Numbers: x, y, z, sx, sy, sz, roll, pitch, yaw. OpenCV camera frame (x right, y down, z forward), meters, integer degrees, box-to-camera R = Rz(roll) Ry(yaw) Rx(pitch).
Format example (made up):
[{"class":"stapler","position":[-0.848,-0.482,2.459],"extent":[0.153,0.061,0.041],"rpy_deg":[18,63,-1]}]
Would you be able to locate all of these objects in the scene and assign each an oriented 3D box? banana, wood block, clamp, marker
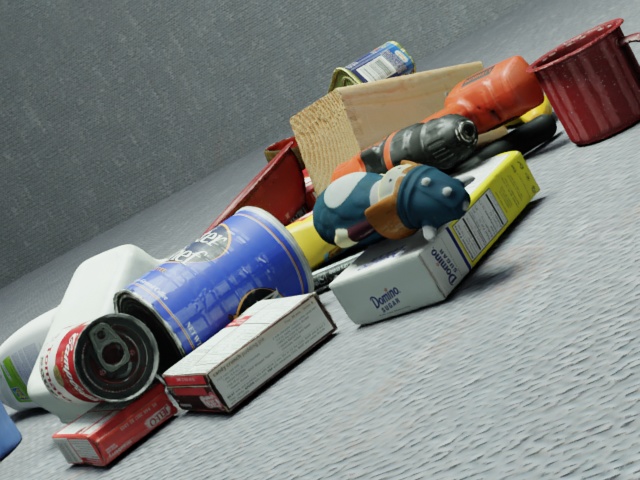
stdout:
[{"class":"banana","position":[0.214,-0.139,1.192],"extent":[0.069,0.037,0.198],"rpy_deg":[-51,14,-14]},{"class":"wood block","position":[0.085,-0.117,1.116],"extent":[0.205,0.090,0.091],"rpy_deg":[-16,-6,-37]},{"class":"clamp","position":[0.136,-0.062,1.009],"extent":[0.165,0.036,0.209],"rpy_deg":[-26,7,27]},{"class":"marker","position":[0.027,0.024,0.943],"extent":[0.121,0.020,0.020],"rpy_deg":[-24,11,32]}]

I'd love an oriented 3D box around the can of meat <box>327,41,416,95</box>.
[{"class":"can of meat","position":[0.058,-0.169,1.218],"extent":[0.083,0.057,0.102],"rpy_deg":[-34,-20,-28]}]

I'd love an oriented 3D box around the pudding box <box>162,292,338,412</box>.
[{"class":"pudding box","position":[-0.055,0.086,0.814],"extent":[0.113,0.039,0.090],"rpy_deg":[-37,12,-27]}]

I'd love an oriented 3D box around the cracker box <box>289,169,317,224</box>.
[{"class":"cracker box","position":[0.037,-0.075,1.266],"extent":[0.213,0.072,0.164],"rpy_deg":[-35,11,-23]}]

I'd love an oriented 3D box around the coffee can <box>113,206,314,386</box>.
[{"class":"coffee can","position":[-0.090,0.049,0.911],"extent":[0.140,0.103,0.103],"rpy_deg":[-36,11,-29]}]

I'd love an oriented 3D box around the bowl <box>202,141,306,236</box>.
[{"class":"bowl","position":[-0.065,-0.027,1.120],"extent":[0.162,0.055,0.162],"rpy_deg":[-46,6,6]}]

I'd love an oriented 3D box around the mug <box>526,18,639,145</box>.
[{"class":"mug","position":[0.250,-0.140,0.933],"extent":[0.117,0.081,0.093],"rpy_deg":[-21,13,45]}]

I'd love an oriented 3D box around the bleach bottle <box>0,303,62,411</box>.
[{"class":"bleach bottle","position":[-0.298,0.127,1.134],"extent":[0.251,0.102,0.067],"rpy_deg":[-19,10,46]}]

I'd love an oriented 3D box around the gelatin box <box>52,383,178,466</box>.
[{"class":"gelatin box","position":[-0.163,0.147,0.848],"extent":[0.073,0.030,0.089],"rpy_deg":[-35,10,-32]}]

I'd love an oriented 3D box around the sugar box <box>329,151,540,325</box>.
[{"class":"sugar box","position":[0.091,-0.003,0.817],"extent":[0.094,0.048,0.176],"rpy_deg":[-22,16,44]}]

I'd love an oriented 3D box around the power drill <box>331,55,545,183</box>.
[{"class":"power drill","position":[0.117,-0.100,0.957],"extent":[0.187,0.057,0.185],"rpy_deg":[-33,8,-33]}]

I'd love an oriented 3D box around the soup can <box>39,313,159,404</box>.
[{"class":"soup can","position":[-0.178,0.097,0.852],"extent":[0.068,0.068,0.102],"rpy_deg":[-36,9,-30]}]

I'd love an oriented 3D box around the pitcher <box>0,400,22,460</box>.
[{"class":"pitcher","position":[-0.398,0.123,1.037],"extent":[0.149,0.243,0.145],"rpy_deg":[-19,11,19]}]

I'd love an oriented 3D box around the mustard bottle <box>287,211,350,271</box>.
[{"class":"mustard bottle","position":[-0.007,0.001,1.046],"extent":[0.191,0.058,0.096],"rpy_deg":[-31,-3,-7]}]
